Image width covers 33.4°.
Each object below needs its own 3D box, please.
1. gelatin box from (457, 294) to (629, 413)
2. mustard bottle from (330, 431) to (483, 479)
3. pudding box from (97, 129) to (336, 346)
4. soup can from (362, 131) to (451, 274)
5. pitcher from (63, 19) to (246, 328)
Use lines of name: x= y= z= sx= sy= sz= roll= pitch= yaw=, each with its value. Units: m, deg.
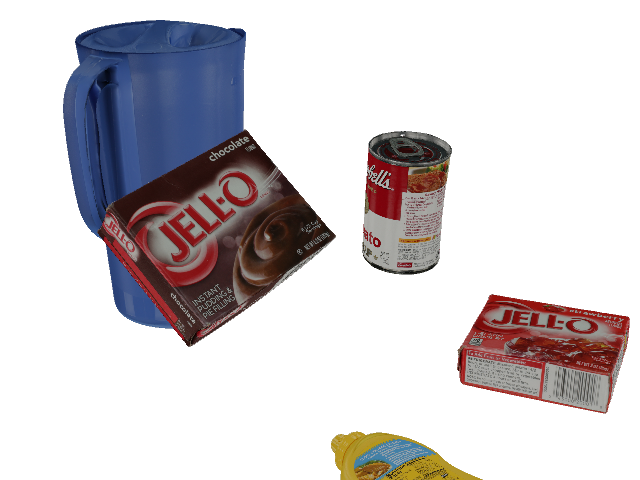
gelatin box: x=0.135 y=0.065 z=0.641 sx=0.089 sy=0.030 sz=0.073 roll=10 pitch=26 yaw=21
mustard bottle: x=0.074 y=0.219 z=0.953 sx=0.096 sy=0.058 sz=0.192 roll=-20 pitch=28 yaw=-33
pudding box: x=-0.061 y=-0.004 z=0.636 sx=0.113 sy=0.090 sz=0.039 roll=-34 pitch=-9 yaw=-38
soup can: x=0.071 y=-0.031 z=0.887 sx=0.068 sy=0.102 sz=0.068 roll=2 pitch=28 yaw=-1
pitcher: x=-0.130 y=-0.052 z=0.870 sx=0.149 sy=0.243 sz=0.145 roll=-6 pitch=22 yaw=-14
